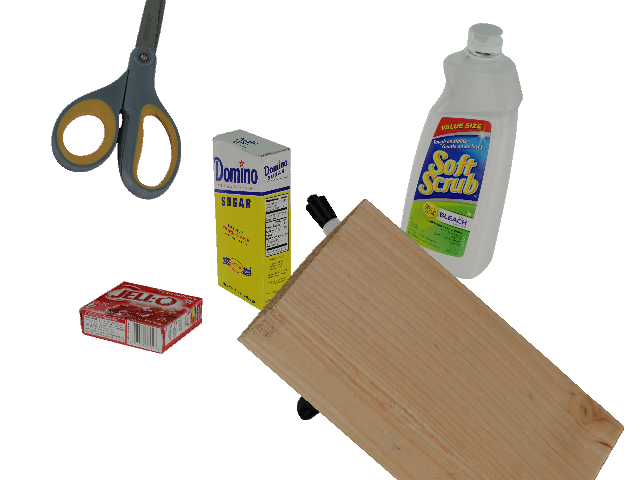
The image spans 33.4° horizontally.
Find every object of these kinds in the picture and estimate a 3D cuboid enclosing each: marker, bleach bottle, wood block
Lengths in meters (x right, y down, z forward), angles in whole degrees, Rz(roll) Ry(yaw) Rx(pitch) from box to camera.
[{"bbox_3d":[0.026,0.011,0.856,0.020,0.121,0.020,-31,-18,-12],"label":"marker"},{"bbox_3d":[0.132,-0.087,1.013,0.103,0.251,0.068,23,40,24],"label":"bleach bottle"},{"bbox_3d":[0.064,0.086,0.645,0.206,0.090,0.090,41,-29,-2],"label":"wood block"}]

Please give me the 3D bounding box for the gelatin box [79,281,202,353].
[{"bbox_3d":[-0.165,0.069,0.984,0.089,0.030,0.073,11,22,21],"label":"gelatin box"}]

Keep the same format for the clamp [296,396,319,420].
[{"bbox_3d":[0.065,0.128,1.059,0.120,0.039,0.171,18,49,22],"label":"clamp"}]

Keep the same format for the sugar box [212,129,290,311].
[{"bbox_3d":[-0.073,-0.022,1.141,0.048,0.176,0.093,-19,28,-34],"label":"sugar box"}]

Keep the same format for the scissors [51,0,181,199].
[{"bbox_3d":[-0.144,-0.120,0.753,0.096,0.202,0.016,-1,-24,-20],"label":"scissors"}]
